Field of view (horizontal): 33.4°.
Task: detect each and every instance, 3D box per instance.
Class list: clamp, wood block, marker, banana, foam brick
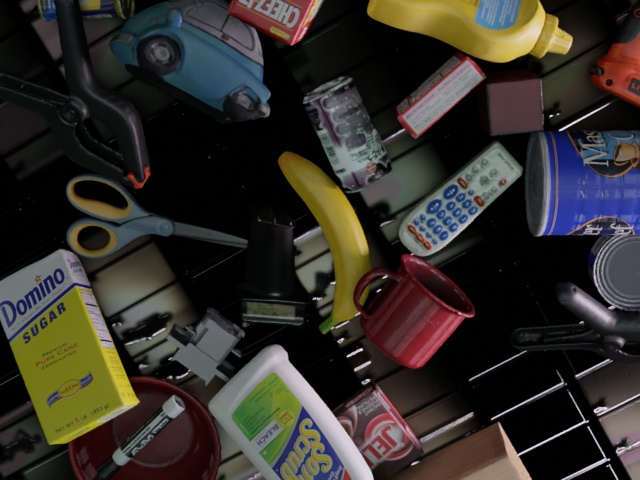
[{"bbox_3d":[-0.233,-0.139,1.035,0.165,0.036,0.210,-34,110,33],"label":"clamp"},{"bbox_3d":[0.121,0.289,1.120,0.206,0.090,0.091,-29,101,9],"label":"wood block"},{"bbox_3d":[-0.185,0.204,1.090,0.020,0.020,0.121,44,102,-8],"label":"marker"},{"bbox_3d":[0.012,0.001,1.081,0.069,0.037,0.198,-12,103,3],"label":"banana"},{"bbox_3d":[0.181,-0.132,1.022,0.051,0.078,0.053,-6,105,3],"label":"foam brick"},{"bbox_3d":[0.287,0.087,1.066,0.171,0.120,0.039,6,63,-3],"label":"clamp"}]

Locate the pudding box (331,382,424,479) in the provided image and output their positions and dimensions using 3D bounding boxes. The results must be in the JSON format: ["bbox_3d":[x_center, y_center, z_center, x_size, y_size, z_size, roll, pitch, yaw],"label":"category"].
[{"bbox_3d":[0.039,0.219,1.132,0.113,0.039,0.090,-36,100,10],"label":"pudding box"}]

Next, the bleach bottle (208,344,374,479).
[{"bbox_3d":[0.004,0.228,1.071,0.102,0.068,0.251,-44,75,-1],"label":"bleach bottle"}]

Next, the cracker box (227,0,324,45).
[{"bbox_3d":[-0.002,-0.286,0.947,0.072,0.164,0.214,26,103,-2],"label":"cracker box"}]

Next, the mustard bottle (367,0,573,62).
[{"bbox_3d":[0.145,-0.216,0.998,0.191,0.096,0.058,20,143,-4],"label":"mustard bottle"}]

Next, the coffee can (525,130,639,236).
[{"bbox_3d":[0.275,-0.055,1.024,0.140,0.103,0.103,0,104,2],"label":"coffee can"}]

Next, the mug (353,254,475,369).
[{"bbox_3d":[0.085,0.069,1.065,0.117,0.093,0.082,29,109,-26],"label":"mug"}]

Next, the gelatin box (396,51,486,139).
[{"bbox_3d":[0.114,-0.139,1.024,0.089,0.073,0.030,-42,99,11],"label":"gelatin box"}]

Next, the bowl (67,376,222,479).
[{"bbox_3d":[-0.182,0.211,1.130,0.162,0.055,0.162,1,104,2],"label":"bowl"}]

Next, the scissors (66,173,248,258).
[{"bbox_3d":[-0.174,0.000,1.100,0.201,0.016,0.096,27,105,-4],"label":"scissors"}]

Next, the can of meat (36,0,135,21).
[{"bbox_3d":[-0.227,-0.260,1.018,0.084,0.057,0.102,-3,103,5],"label":"can of meat"}]

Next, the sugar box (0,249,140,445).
[{"bbox_3d":[-0.260,0.107,1.080,0.093,0.048,0.176,-28,78,8],"label":"sugar box"}]

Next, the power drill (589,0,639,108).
[{"bbox_3d":[0.355,-0.206,1.009,0.184,0.057,0.188,25,101,0],"label":"power drill"}]

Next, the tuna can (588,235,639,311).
[{"bbox_3d":[0.315,0.026,1.077,0.086,0.033,0.086,0,104,2],"label":"tuna can"}]
